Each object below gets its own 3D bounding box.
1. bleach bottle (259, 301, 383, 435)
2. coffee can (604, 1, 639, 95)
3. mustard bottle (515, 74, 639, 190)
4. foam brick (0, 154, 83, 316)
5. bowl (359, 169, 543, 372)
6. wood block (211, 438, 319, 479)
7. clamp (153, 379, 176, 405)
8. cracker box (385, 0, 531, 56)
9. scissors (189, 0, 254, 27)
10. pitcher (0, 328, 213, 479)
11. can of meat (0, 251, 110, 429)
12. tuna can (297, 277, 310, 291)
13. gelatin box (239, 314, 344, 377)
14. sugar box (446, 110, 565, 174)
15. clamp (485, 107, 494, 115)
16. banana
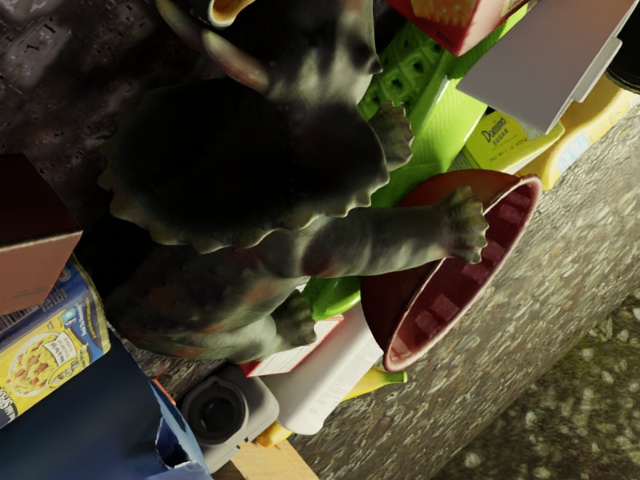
[{"bbox_3d":[0.048,0.073,1.003,0.251,0.068,0.102,-46,160,4],"label":"bleach bottle"},{"bbox_3d":[0.287,-0.193,0.837,0.140,0.103,0.103,-36,160,-17],"label":"coffee can"},{"bbox_3d":[0.229,-0.103,0.983,0.192,0.058,0.096,-45,166,7],"label":"mustard bottle"},{"bbox_3d":[-0.156,0.002,0.468,0.078,0.051,0.053,-16,148,-52],"label":"foam brick"},{"bbox_3d":[0.076,0.009,0.705,0.162,0.055,0.162,-44,159,-22],"label":"bowl"},{"bbox_3d":[-0.086,0.237,1.046,0.090,0.091,0.206,-44,161,5],"label":"wood block"},{"bbox_3d":[-0.173,0.181,0.835,0.171,0.039,0.120,-42,163,-1],"label":"clamp"},{"bbox_3d":[0.118,-0.208,0.490,0.164,0.072,0.214,-40,164,-28],"label":"cracker box"},{"bbox_3d":[0.022,-0.162,0.517,0.201,0.016,0.096,-39,161,-9],"label":"scissors"},{"bbox_3d":[-0.194,0.173,0.669,0.242,0.145,0.149,-34,147,-14],"label":"pitcher"},{"bbox_3d":[-0.159,0.049,0.553,0.083,0.057,0.102,-36,161,-23],"label":"can of meat"},{"bbox_3d":[-0.005,0.001,0.785,0.086,0.034,0.086,-38,161,-16],"label":"tuna can"},{"bbox_3d":[-0.029,0.081,0.918,0.073,0.030,0.089,-47,159,15],"label":"gelatin box"},{"bbox_3d":[0.100,-0.044,0.821,0.093,0.048,0.176,-29,175,-33],"label":"sugar box"},{"bbox_3d":[0.159,-0.128,0.826,0.164,0.036,0.210,-38,161,-8],"label":"clamp"},{"bbox_3d":[-0.001,0.165,1.112,0.197,0.037,0.070,-21,-174,-36],"label":"banana"}]
